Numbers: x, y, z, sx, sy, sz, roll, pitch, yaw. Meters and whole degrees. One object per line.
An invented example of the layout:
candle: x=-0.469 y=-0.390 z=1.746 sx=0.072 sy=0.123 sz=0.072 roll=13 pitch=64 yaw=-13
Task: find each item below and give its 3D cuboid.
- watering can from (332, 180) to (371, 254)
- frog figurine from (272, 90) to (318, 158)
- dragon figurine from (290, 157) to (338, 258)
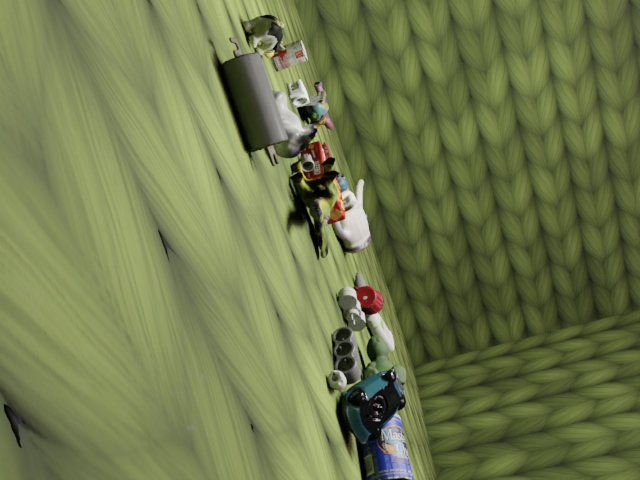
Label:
watering can: x=0.131 y=-0.088 z=1.937 sx=0.354 sy=0.103 sz=0.221 roll=-47 pitch=123 yaw=-56
frog figurine: x=-0.094 y=-0.260 z=1.145 sx=0.158 sy=0.120 sz=0.140 roll=33 pitch=32 yaw=-14
dragon figurine: x=0.004 y=-0.066 z=1.313 sx=0.420 sy=0.122 sz=0.237 roll=-90 pitch=169 yaw=-57
